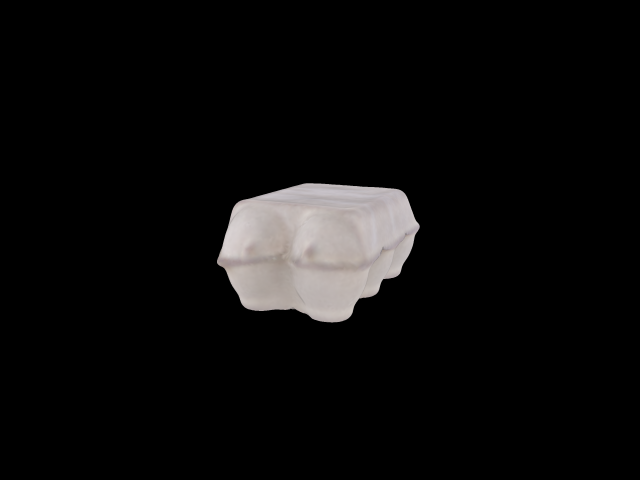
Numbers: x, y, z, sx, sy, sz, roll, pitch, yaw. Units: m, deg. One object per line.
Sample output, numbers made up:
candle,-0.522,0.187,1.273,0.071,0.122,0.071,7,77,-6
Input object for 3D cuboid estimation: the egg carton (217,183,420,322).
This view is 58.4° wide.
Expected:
egg carton,0.004,0.001,0.400,0.107,0.069,0.151,6,15,23
